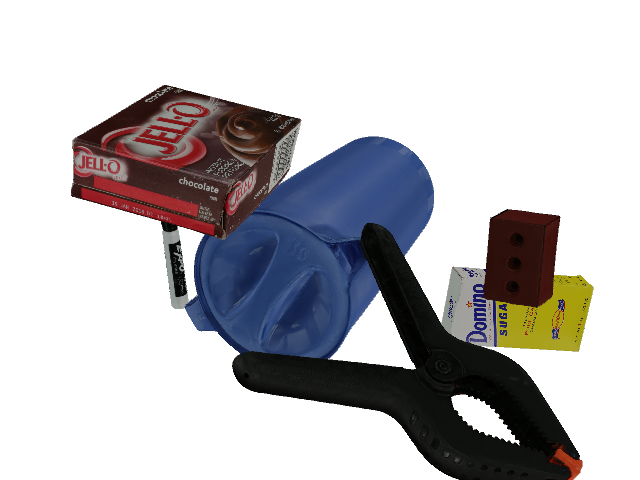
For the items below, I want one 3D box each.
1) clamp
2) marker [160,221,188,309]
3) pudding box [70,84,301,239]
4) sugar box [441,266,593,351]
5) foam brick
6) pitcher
[{"bbox_3d":[0.060,0.090,0.657,0.210,0.036,0.164,40,50,17],"label":"clamp"},{"bbox_3d":[-0.154,0.016,1.118,0.020,0.121,0.020,-3,28,1],"label":"marker"},{"bbox_3d":[-0.071,-0.047,0.589,0.090,0.039,0.113,16,25,12],"label":"pudding box"},{"bbox_3d":[0.245,0.087,1.339,0.176,0.093,0.048,3,19,-14],"label":"sugar box"},{"bbox_3d":[0.181,0.015,0.962,0.053,0.078,0.051,9,16,26],"label":"foam brick"},{"bbox_3d":[0.000,0.000,0.901,0.149,0.145,0.242,22,30,16],"label":"pitcher"}]
